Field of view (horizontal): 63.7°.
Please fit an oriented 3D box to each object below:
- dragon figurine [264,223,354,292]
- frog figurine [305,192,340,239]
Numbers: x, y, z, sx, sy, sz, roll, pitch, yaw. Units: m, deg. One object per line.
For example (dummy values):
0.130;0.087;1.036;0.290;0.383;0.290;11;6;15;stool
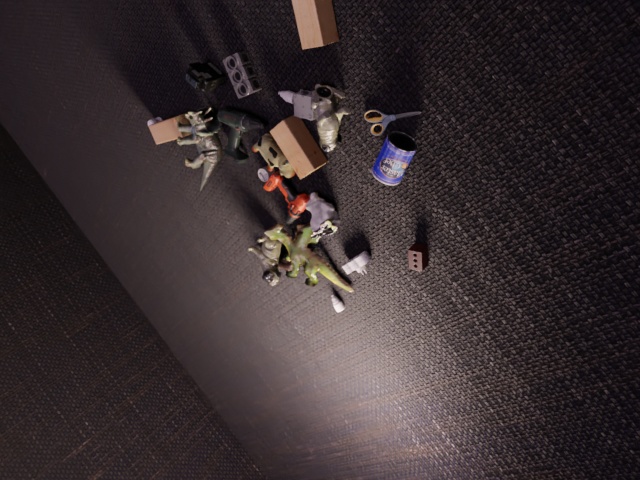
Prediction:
-0.033;0.046;2.059;0.411;0.124;0.237;18;121;11;dragon figurine
0.006;-0.098;1.951;0.134;0.123;0.163;117;145;-51;frog figurine
